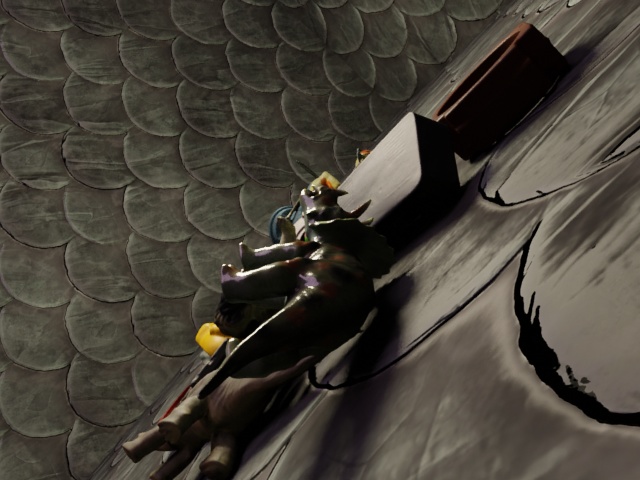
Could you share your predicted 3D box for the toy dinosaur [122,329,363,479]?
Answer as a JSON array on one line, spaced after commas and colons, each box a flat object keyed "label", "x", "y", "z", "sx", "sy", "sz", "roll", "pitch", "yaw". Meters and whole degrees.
[{"label": "toy dinosaur", "x": -0.126, "y": 0.221, "z": 0.737, "sx": 0.471, "sy": 0.105, "sz": 0.198, "roll": -30, "pitch": 12, "yaw": 38}]

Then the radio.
[{"label": "radio", "x": 0.105, "y": -0.068, "z": 0.809, "sx": 0.229, "sy": 0.073, "sz": 0.131, "roll": -46, "pitch": 39, "yaw": 47}]

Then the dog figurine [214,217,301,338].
[{"label": "dog figurine", "x": -0.046, "y": 0.086, "z": 0.807, "sx": 0.190, "sy": 0.173, "sz": 0.121, "roll": -59, "pitch": -28, "yaw": -15}]

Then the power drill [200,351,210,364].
[{"label": "power drill", "x": -0.214, "y": 0.246, "z": 1.425, "sx": 0.207, "sy": 0.086, "sz": 0.232, "roll": -38, "pitch": 11, "yaw": 22}]

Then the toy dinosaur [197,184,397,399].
[{"label": "toy dinosaur", "x": -0.002, "y": 0.056, "z": 0.606, "sx": 0.192, "sy": 0.131, "sz": 0.405, "roll": -12, "pitch": 21, "yaw": 6}]

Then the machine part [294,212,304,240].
[{"label": "machine part", "x": -0.008, "y": 0.004, "z": 1.154, "sx": 0.179, "sy": 0.056, "sz": 0.179, "roll": -24, "pitch": 41, "yaw": 23}]

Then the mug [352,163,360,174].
[{"label": "mug", "x": 0.123, "y": -0.089, "z": 0.995, "sx": 0.081, "sy": 0.110, "sz": 0.107, "roll": -53, "pitch": -37, "yaw": -8}]

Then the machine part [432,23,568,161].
[{"label": "machine part", "x": 0.271, "y": -0.227, "z": 0.830, "sx": 0.201, "sy": 0.087, "sz": 0.201, "roll": -45, "pitch": 5, "yaw": 26}]

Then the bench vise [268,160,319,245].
[{"label": "bench vise", "x": -0.062, "y": -0.057, "z": 1.338, "sx": 0.241, "sy": 0.129, "sz": 0.223, "roll": -14, "pitch": 59, "yaw": 61}]

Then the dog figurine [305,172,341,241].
[{"label": "dog figurine", "x": -0.002, "y": -0.003, "z": 1.035, "sx": 0.219, "sy": 0.192, "sz": 0.108, "roll": -46, "pitch": -37, "yaw": -2}]

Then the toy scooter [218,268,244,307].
[{"label": "toy scooter", "x": -0.138, "y": 0.105, "z": 1.018, "sx": 0.135, "sy": 0.075, "sz": 0.184, "roll": -55, "pitch": -1, "yaw": 3}]

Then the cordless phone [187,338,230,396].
[{"label": "cordless phone", "x": -0.191, "y": 0.270, "z": 1.010, "sx": 0.146, "sy": 0.089, "sz": 0.184, "roll": -53, "pitch": 3, "yaw": -32}]

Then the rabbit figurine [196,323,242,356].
[{"label": "rabbit figurine", "x": -0.183, "y": 0.201, "z": 1.219, "sx": 0.173, "sy": 0.122, "sz": 0.162, "roll": -49, "pitch": 10, "yaw": -16}]

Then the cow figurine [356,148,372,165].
[{"label": "cow figurine", "x": 0.098, "y": -0.119, "z": 1.212, "sx": 0.195, "sy": 0.127, "sz": 0.085, "roll": -49, "pitch": 8, "yaw": 20}]
